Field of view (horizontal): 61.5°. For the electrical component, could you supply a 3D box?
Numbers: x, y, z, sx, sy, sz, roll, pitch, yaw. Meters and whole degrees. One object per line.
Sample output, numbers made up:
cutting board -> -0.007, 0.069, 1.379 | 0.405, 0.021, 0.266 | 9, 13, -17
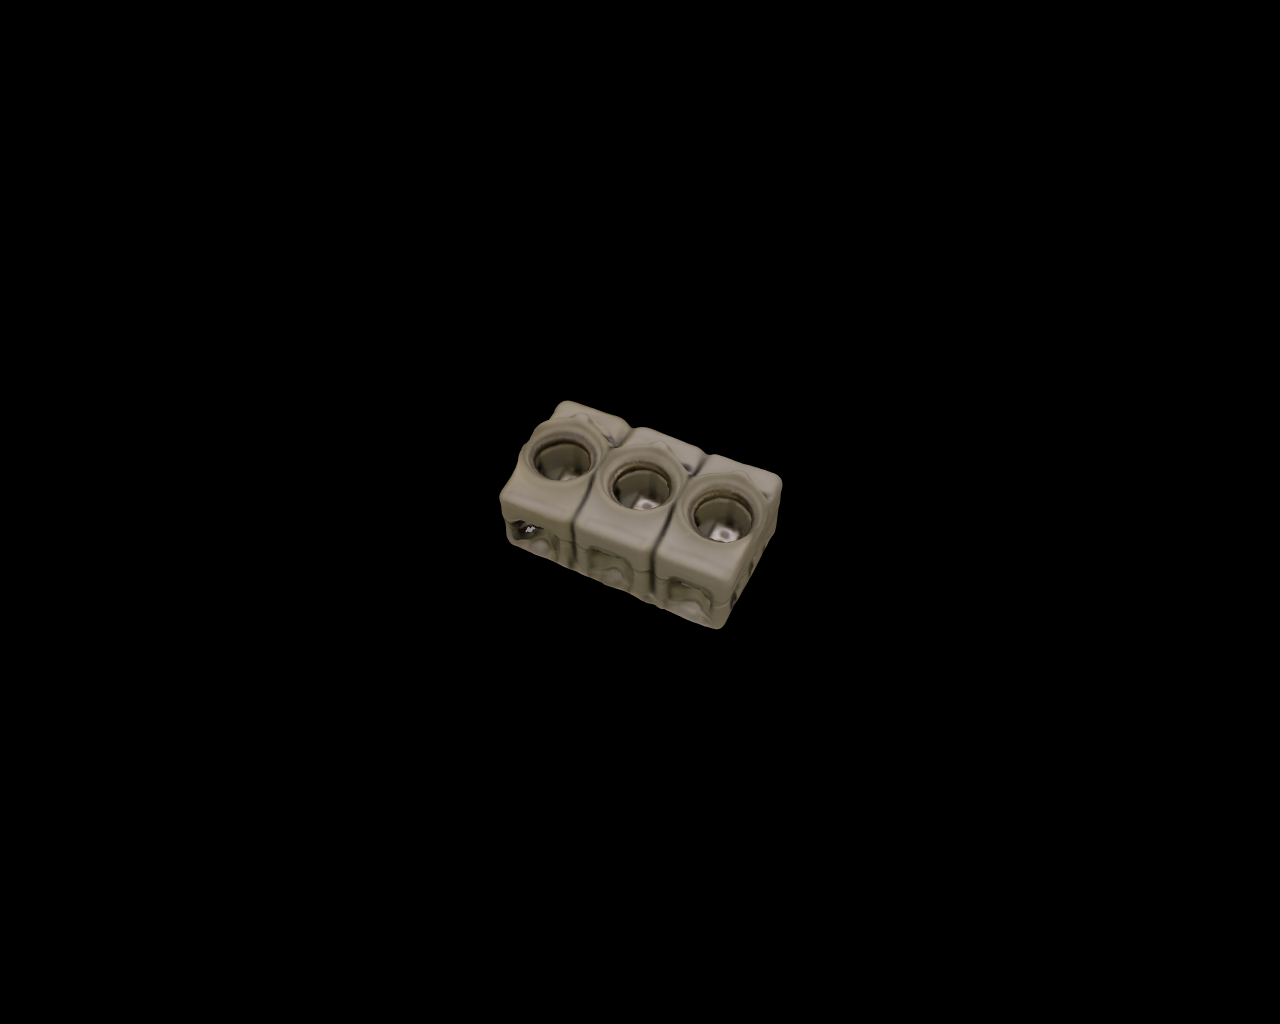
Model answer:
electrical component -> 0.001, -0.003, 0.650 | 0.150, 0.090, 0.061 | 21, -34, 15
